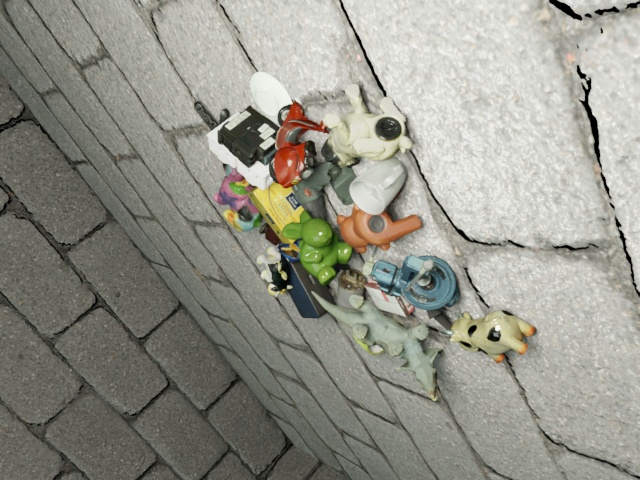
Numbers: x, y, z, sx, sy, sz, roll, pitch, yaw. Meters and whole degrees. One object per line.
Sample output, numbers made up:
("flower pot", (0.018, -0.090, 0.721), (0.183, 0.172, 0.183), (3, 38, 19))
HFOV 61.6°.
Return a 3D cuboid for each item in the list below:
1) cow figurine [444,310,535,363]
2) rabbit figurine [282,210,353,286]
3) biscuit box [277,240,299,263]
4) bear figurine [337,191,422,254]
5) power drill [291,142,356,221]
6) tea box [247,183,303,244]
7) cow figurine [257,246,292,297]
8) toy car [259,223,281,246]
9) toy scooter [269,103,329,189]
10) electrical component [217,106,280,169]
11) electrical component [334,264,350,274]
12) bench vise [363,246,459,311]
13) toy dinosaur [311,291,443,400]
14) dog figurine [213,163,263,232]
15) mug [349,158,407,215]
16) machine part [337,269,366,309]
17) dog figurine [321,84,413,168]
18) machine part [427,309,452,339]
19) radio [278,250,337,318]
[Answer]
("cow figurine", (0.358, 0.203, 1.168), (0.127, 0.085, 0.195), (38, 156, 3))
("rabbit figurine", (-0.003, -0.004, 1.253), (0.159, 0.121, 0.170), (42, 161, 23))
("biscuit box", (-0.035, 0.010, 1.438), (0.062, 0.059, 0.203), (55, 148, -10))
("bear figurine", (0.118, -0.036, 1.173), (0.120, 0.132, 0.196), (56, 173, -1))
("power drill", (0.008, -0.123, 1.234), (0.207, 0.086, 0.231), (14, 138, 59))
("tea box", (-0.099, -0.083, 1.402), (0.169, 0.098, 0.068), (52, 162, -14))
("cow figurine", (-0.120, 0.108, 1.553), (0.098, 0.068, 0.167), (35, 148, 38))
("toy car", (-0.117, -0.047, 1.537), (0.089, 0.053, 0.202), (32, 149, 3))
("toy scooter", (-0.038, -0.199, 1.121), (0.135, 0.183, 0.075), (4, 177, 39))
("electrical component", (-0.157, -0.235, 1.260), (0.134, 0.115, 0.058), (40, 155, 14))
("electrical component", (0.026, 0.073, 1.505), (0.119, 0.048, 0.074), (28, 149, 34))
("bench vise", (0.198, 0.073, 1.154), (0.224, 0.129, 0.240), (30, 168, 13))
("toy dinosaur", (0.167, 0.249, 1.423), (0.405, 0.131, 0.192), (32, 163, 24))
("dog figurine", (-0.208, -0.135, 1.480), (0.191, 0.108, 0.219), (56, 151, 3))
("mug", (0.123, -0.116, 1.032), (0.081, 0.107, 0.109), (44, 149, -1))
("machine part", (0.087, 0.155, 1.499), (0.079, 0.079, 0.243), (34, 150, 23))
("dog figurine", (0.088, -0.181, 1.027), (0.172, 0.121, 0.190), (43, 167, 15))
("machine part", (0.285, 0.184, 1.273), (0.138, 0.039, 0.084), (46, -174, -15))
("radio", (-0.053, 0.121, 1.608), (0.229, 0.073, 0.131), (63, 153, -1))
